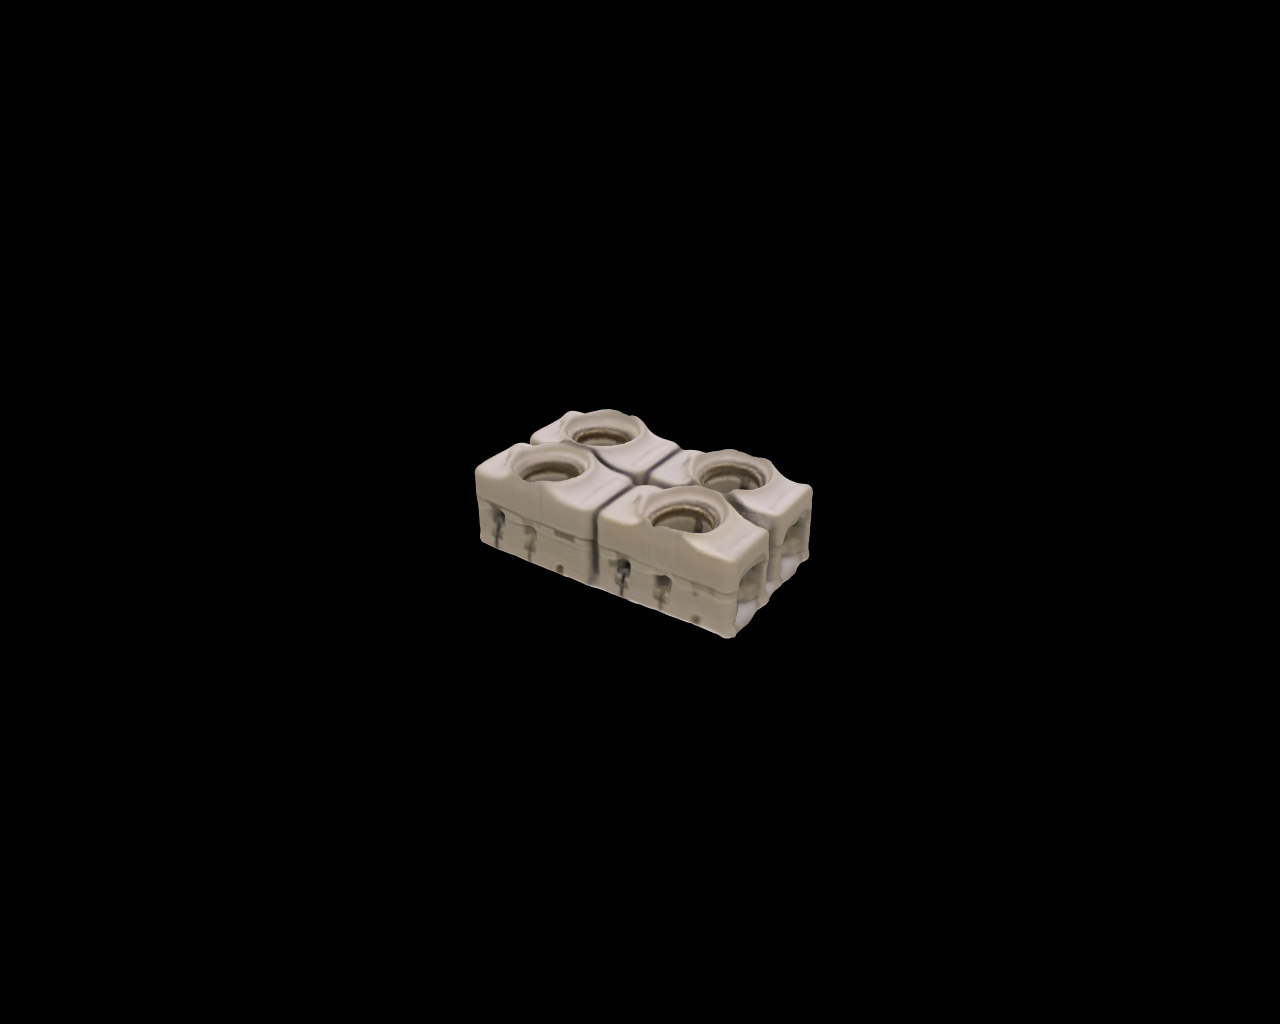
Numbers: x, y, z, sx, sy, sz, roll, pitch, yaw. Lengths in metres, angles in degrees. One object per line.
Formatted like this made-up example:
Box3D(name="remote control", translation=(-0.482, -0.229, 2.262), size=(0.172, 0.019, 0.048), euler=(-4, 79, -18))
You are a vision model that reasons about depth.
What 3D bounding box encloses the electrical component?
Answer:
Box3D(name="electrical component", translation=(0.001, -0.003, 0.650), size=(0.186, 0.060, 0.106), euler=(20, 36, 29))
